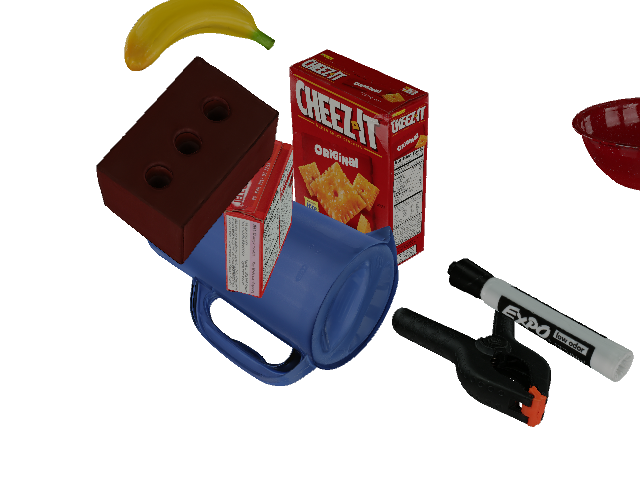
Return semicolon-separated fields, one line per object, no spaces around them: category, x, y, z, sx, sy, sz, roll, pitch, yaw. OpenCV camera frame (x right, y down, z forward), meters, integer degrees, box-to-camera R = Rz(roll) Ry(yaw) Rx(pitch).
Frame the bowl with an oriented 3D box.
bowl;0.312;-0.085;0.974;0.162;0.055;0.162;-4;23;2

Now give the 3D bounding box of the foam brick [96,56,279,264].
foam brick;-0.065;-0.039;0.524;0.053;0.078;0.051;35;-19;6

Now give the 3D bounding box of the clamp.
clamp;0.154;0.097;0.931;0.120;0.039;0.172;-17;37;-24

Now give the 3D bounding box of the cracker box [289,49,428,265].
cracker box;0.042;-0.092;1.244;0.072;0.214;0.164;-30;44;-33

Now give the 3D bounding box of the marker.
marker;0.120;0.042;0.602;0.121;0.020;0.020;32;21;37

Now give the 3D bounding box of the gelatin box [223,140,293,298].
gelatin box;-0.043;-0.016;0.739;0.030;0.073;0.089;13;-39;8

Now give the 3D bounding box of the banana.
banana;-0.123;-0.203;1.015;0.070;0.037;0.197;45;39;19

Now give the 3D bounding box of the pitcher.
pitcher;-0.060;0.023;1.038;0.243;0.145;0.148;28;30;29
